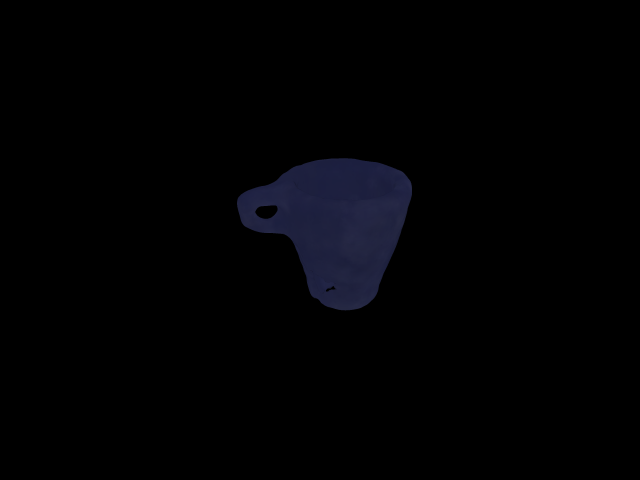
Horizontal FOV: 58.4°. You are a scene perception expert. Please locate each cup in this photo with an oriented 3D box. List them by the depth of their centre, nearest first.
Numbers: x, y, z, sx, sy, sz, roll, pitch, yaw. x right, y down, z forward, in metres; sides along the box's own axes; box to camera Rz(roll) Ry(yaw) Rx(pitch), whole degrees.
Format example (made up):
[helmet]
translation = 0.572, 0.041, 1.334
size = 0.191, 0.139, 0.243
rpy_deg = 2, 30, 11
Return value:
[cup]
translation = 0.004, 0.001, 0.400
size = 0.118, 0.095, 0.091
rpy_deg = -6, 28, -11
